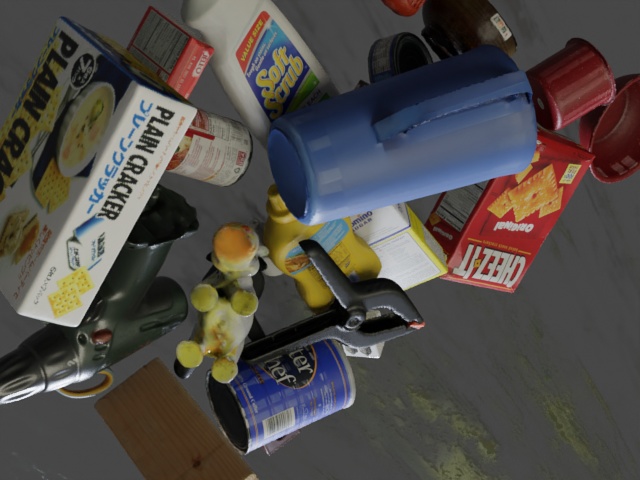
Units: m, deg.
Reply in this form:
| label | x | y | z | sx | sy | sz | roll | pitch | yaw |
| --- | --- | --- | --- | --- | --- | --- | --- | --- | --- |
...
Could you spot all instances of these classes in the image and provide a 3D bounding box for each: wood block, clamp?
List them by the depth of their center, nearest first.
| label | x | y | z | sx | sy | sz | roll | pitch | yaw |
| --- | --- | --- | --- | --- | --- | --- | --- | --- | --- |
| wood block | -0.145 | 0.232 | 1.135 | 0.090 | 0.206 | 0.090 | -37 | 136 | -13 |
| clamp | 0.030 | 0.069 | 1.152 | 0.209 | 0.036 | 0.165 | 2 | 128 | -30 |
| clamp | -0.094 | 0.078 | 1.193 | 0.120 | 0.039 | 0.172 | -11 | 133 | -43 |

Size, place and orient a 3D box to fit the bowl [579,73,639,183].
| label | x | y | z | sx | sy | sz | roll | pitch | yaw |
| --- | --- | --- | --- | --- | --- | --- | --- | --- | --- |
| bowl | 0.397 | -0.159 | 1.418 | 0.161 | 0.055 | 0.162 | -21 | 131 | -27 |

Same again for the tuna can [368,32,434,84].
| label | x | y | z | sx | sy | sz | roll | pitch | yaw |
| --- | --- | --- | --- | --- | --- | --- | --- | --- | --- |
| tuna can | 0.088 | -0.176 | 1.130 | 0.086 | 0.034 | 0.086 | 18 | 66 | -50 |

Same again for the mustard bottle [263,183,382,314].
| label | x | y | z | sx | sy | sz | roll | pitch | yaw |
| --- | --- | --- | --- | --- | --- | --- | --- | --- | --- |
| mustard bottle | -0.008 | 0.001 | 1.138 | 0.096 | 0.058 | 0.191 | -37 | 139 | -1 |

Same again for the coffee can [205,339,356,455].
| label | x | y | z | sx | sy | sz | roll | pitch | yaw |
| --- | --- | --- | --- | --- | --- | --- | --- | --- | --- |
| coffee can | -0.045 | 0.169 | 1.213 | 0.140 | 0.103 | 0.103 | -21 | 131 | -25 |

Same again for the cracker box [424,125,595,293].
| label | x | y | z | sx | sy | sz | roll | pitch | yaw |
| --- | --- | --- | --- | --- | --- | --- | --- | --- | --- |
| cracker box | 0.233 | -0.045 | 1.351 | 0.163 | 0.072 | 0.214 | 12 | 112 | -44 |

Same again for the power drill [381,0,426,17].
| label | x | y | z | sx | sy | sz | roll | pitch | yaw |
| --- | --- | --- | --- | --- | --- | --- | --- | --- | --- |
| power drill | 0.087 | -0.330 | 1.034 | 0.187 | 0.057 | 0.184 | 26 | 101 | -47 |

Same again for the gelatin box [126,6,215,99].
| label | x | y | z | sx | sy | sz | roll | pitch | yaw |
| --- | --- | --- | --- | --- | --- | --- | --- | --- | --- |
| gelatin box | -0.139 | -0.157 | 0.946 | 0.030 | 0.089 | 0.073 | 19 | 105 | -44 |

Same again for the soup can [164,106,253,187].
| label | x | y | z | sx | sy | sz | roll | pitch | yaw |
| --- | --- | --- | --- | --- | --- | --- | --- | --- | --- |
| soup can | -0.123 | -0.094 | 1.022 | 0.102 | 0.069 | 0.068 | 14 | 109 | -45 |

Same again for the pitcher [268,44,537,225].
| label | x | y | z | sx | sy | sz | roll | pitch | yaw |
| --- | --- | --- | --- | --- | --- | --- | --- | --- | --- |
| pitcher | 0.080 | -0.100 | 1.027 | 0.242 | 0.145 | 0.149 | -18 | 130 | -18 |

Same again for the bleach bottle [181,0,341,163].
| label | x | y | z | sx | sy | sz | roll | pitch | yaw |
| --- | --- | --- | --- | --- | --- | --- | --- | --- | --- |
| bleach bottle | -0.063 | -0.169 | 1.024 | 0.102 | 0.068 | 0.250 | -46 | 135 | -4 |

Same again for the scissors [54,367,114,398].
| label | x | y | z | sx | sy | sz | roll | pitch | yaw |
| --- | --- | --- | --- | --- | --- | --- | --- | --- | --- |
| scissors | -0.287 | 0.120 | 1.078 | 0.201 | 0.016 | 0.096 | 15 | 107 | -45 |

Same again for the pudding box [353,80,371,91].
| label | x | y | z | sx | sy | sz | roll | pitch | yaw |
| --- | --- | --- | --- | --- | --- | --- | --- | --- | --- |
| pudding box | 0.064 | -0.117 | 1.182 | 0.113 | 0.039 | 0.090 | 22 | 104 | -46 |

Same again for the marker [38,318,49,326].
| label | x | y | z | sx | sy | sz | roll | pitch | yaw |
| --- | --- | --- | --- | --- | --- | --- | --- | --- | --- |
| marker | -0.231 | 0.040 | 1.064 | 0.121 | 0.020 | 0.020 | -45 | 138 | -5 |

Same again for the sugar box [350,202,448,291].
| label | x | y | z | sx | sy | sz | roll | pitch | yaw |
| --- | --- | --- | --- | --- | --- | --- | --- | --- | --- |
| sugar box | 0.072 | -0.002 | 1.244 | 0.093 | 0.048 | 0.176 | -24 | 139 | 17 |

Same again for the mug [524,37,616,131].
| label | x | y | z | sx | sy | sz | roll | pitch | yaw |
| --- | --- | --- | --- | --- | --- | --- | --- | --- | --- |
| mug | 0.295 | -0.182 | 1.303 | 0.081 | 0.093 | 0.117 | -32 | 171 | -12 |

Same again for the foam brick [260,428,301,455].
| label | x | y | z | sx | sy | sz | roll | pitch | yaw |
| --- | --- | --- | --- | --- | --- | --- | --- | --- | --- |
| foam brick | -0.065 | 0.211 | 1.302 | 0.053 | 0.051 | 0.078 | -34 | 135 | -17 |
